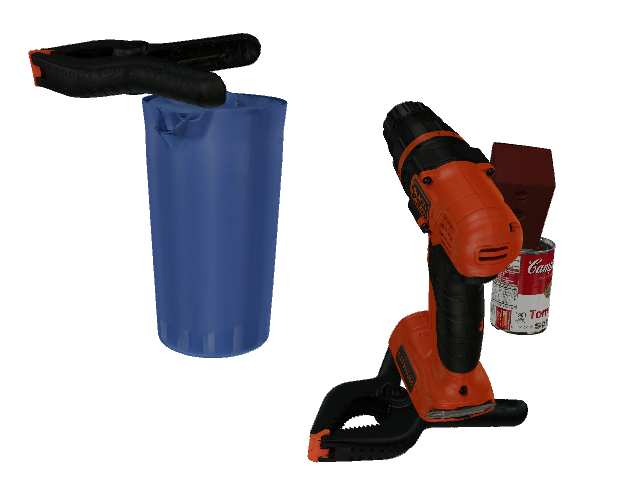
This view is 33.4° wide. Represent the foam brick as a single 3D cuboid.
[{"bbox_3d":[0.171,-0.039,0.937,0.053,0.078,0.051,5,44,2],"label":"foam brick"}]

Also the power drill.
[{"bbox_3d":[0.080,0.015,0.736,0.057,0.188,0.184,-8,34,-8],"label":"power drill"}]

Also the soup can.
[{"bbox_3d":[0.232,0.051,1.234,0.068,0.102,0.068,1,17,-1],"label":"soup can"}]

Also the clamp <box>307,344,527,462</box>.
[{"bbox_3d":[0.078,0.155,0.979,0.165,0.036,0.209,27,36,33],"label":"clamp"}]

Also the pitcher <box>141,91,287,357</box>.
[{"bbox_3d":[-0.095,-0.021,1.016,0.149,0.243,0.145,-4,16,-20],"label":"pitcher"}]

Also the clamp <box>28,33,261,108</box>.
[{"bbox_3d":[-0.129,-0.132,0.799,0.172,0.039,0.120,8,23,17],"label":"clamp"}]
